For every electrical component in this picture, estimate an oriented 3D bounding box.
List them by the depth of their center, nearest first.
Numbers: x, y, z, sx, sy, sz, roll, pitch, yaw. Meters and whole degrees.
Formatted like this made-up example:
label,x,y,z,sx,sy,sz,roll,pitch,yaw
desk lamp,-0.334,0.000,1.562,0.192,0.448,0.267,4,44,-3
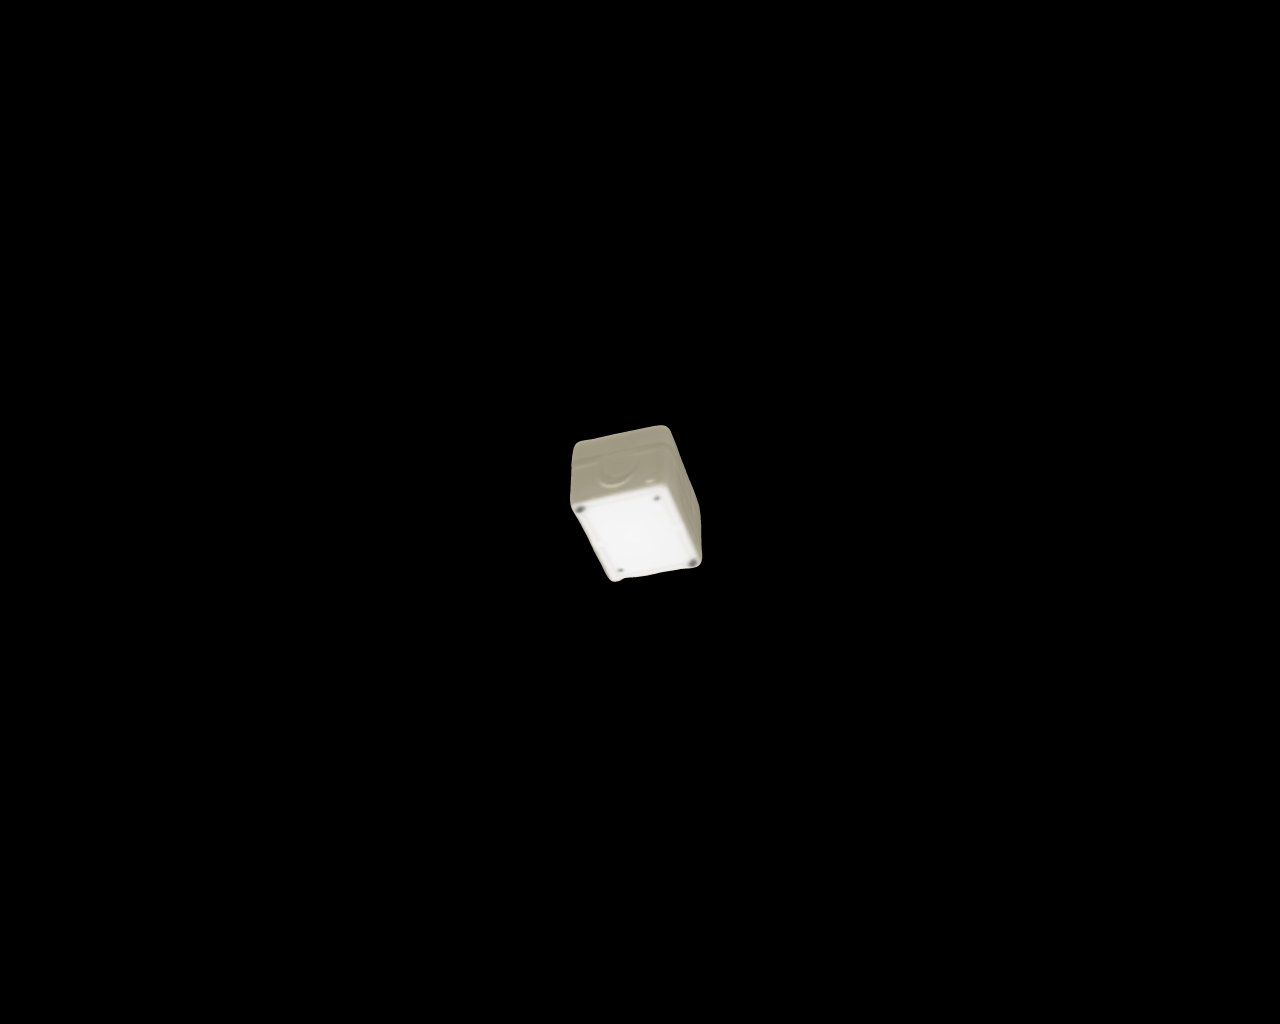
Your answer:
label,x,y,z,sx,sy,sz,roll,pitch,yaw
electrical component,0.001,-0.003,0.650,0.062,0.061,0.096,-11,-43,12
